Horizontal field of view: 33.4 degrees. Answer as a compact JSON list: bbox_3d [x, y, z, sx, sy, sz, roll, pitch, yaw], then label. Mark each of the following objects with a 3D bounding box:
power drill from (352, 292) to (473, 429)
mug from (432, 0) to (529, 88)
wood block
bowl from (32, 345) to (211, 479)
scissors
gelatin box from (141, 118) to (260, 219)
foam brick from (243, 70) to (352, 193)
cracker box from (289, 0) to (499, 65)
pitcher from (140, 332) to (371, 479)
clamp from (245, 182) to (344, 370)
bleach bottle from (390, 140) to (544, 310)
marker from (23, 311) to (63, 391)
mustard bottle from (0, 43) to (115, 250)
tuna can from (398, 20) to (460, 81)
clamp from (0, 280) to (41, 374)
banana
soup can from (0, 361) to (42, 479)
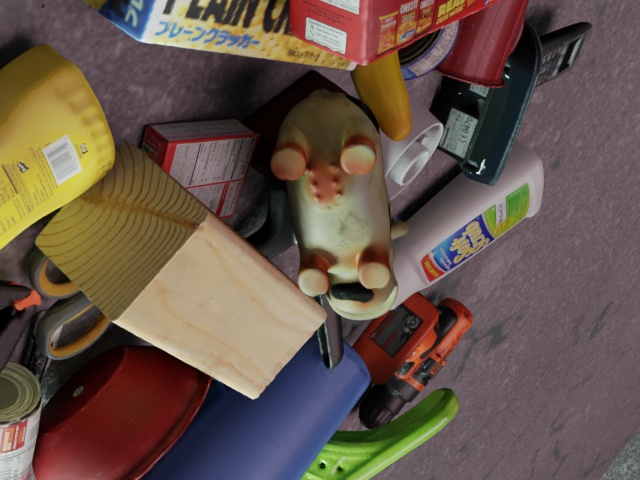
[{"bbox_3d":[0.090,0.131,1.189,0.184,0.057,0.187,-53,160,0],"label":"power drill"},{"bbox_3d":[0.131,-0.181,0.888,0.117,0.093,0.081,-2,119,-42],"label":"mug"},{"bbox_3d":[-0.086,0.028,0.739,0.090,0.091,0.206,-49,150,-2],"label":"wood block"},{"bbox_3d":[-0.159,0.129,0.788,0.162,0.162,0.055,-44,108,-15],"label":"bowl"},{"bbox_3d":[-0.137,0.001,0.772,0.201,0.016,0.096,-49,139,-30],"label":"scissors"},{"bbox_3d":[-0.092,-0.048,0.770,0.089,0.030,0.073,-13,132,-46],"label":"gelatin box"},{"bbox_3d":[-0.013,-0.082,0.826,0.078,0.051,0.053,-39,148,-23],"label":"foam brick"},{"bbox_3d":[0.057,-0.230,0.617,0.163,0.072,0.214,-32,137,-39],"label":"cracker box"},{"bbox_3d":[-0.073,0.175,0.958,0.242,0.145,0.149,-49,163,-15],"label":"pitcher"},{"bbox_3d":[-0.006,0.001,0.891,0.164,0.036,0.210,32,89,-28],"label":"clamp"},{"bbox_3d":[0.126,-0.001,1.107,0.250,0.068,0.102,-38,149,-20],"label":"bleach bottle"},{"bbox_3d":[-0.212,0.106,0.778,0.020,0.020,0.121,-10,130,-51],"label":"marker"},{"bbox_3d":[-0.208,-0.023,0.602,0.191,0.058,0.096,-41,152,-21],"label":"mustard bottle"},{"bbox_3d":[0.062,-0.166,0.809,0.086,0.086,0.033,-57,152,7],"label":"tuna can"},{"bbox_3d":[-0.252,0.068,0.650,0.171,0.039,0.120,-46,136,-31],"label":"clamp"},{"bbox_3d":[0.049,-0.170,0.773,0.037,0.070,0.198,19,81,-55],"label":"banana"},{"bbox_3d":[-0.231,0.141,0.737,0.068,0.069,0.102,-19,135,-46],"label":"soup can"}]
